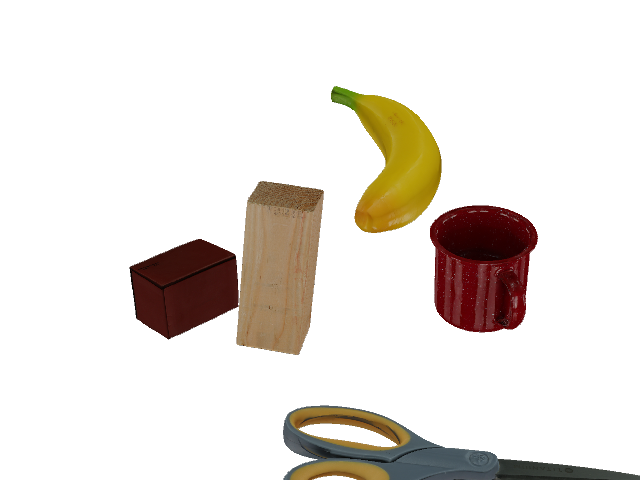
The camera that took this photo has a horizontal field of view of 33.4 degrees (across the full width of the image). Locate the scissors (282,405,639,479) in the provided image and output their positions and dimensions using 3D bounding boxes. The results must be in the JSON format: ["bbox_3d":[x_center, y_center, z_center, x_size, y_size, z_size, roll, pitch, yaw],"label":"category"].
[{"bbox_3d":[0.068,0.125,0.541,0.202,0.016,0.096,11,28,20],"label":"scissors"}]

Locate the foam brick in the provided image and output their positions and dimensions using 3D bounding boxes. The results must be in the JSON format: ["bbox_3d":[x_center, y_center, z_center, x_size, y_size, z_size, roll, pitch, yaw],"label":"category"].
[{"bbox_3d":[-0.116,0.040,0.917,0.078,0.051,0.053,-24,32,-35],"label":"foam brick"}]

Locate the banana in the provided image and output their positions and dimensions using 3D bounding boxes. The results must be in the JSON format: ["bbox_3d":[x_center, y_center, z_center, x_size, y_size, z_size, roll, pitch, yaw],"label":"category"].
[{"bbox_3d":[0.048,-0.053,0.718,0.069,0.037,0.198,-1,29,-4],"label":"banana"}]

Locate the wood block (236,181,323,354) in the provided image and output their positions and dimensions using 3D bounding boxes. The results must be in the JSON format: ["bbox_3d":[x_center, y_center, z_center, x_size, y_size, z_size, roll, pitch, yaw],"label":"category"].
[{"bbox_3d":[-0.055,0.036,1.429,0.090,0.206,0.090,9,23,6],"label":"wood block"}]

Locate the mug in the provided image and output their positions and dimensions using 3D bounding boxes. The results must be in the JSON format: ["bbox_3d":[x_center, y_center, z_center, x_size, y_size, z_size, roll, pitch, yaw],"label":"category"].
[{"bbox_3d":[0.147,0.033,0.937,0.093,0.081,0.117,-15,35,-18],"label":"mug"}]
